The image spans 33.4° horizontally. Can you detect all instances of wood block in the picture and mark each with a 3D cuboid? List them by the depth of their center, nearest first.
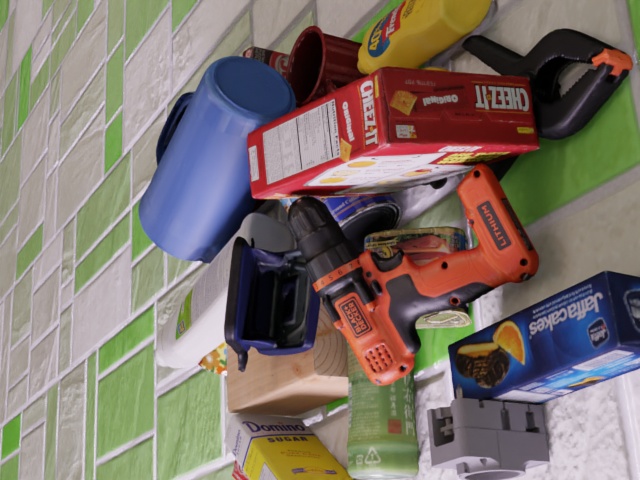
[{"bbox_3d":[-0.019,0.131,1.174,0.206,0.090,0.090,-33,54,54],"label":"wood block"}]

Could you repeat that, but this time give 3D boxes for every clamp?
[{"bbox_3d":[0.185,-0.136,0.933,0.210,0.036,0.164,-29,58,57],"label":"clamp"}]

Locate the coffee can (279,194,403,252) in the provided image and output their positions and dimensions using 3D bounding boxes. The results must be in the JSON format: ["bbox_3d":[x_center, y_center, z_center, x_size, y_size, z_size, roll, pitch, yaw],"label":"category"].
[{"bbox_3d":[0.007,-0.056,1.126,0.140,0.102,0.103,56,133,25],"label":"coffee can"}]

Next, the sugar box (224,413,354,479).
[{"bbox_3d":[-0.030,0.246,1.158,0.176,0.093,0.048,40,116,57],"label":"sugar box"}]

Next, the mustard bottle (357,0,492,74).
[{"bbox_3d":[0.095,-0.213,1.090,0.192,0.058,0.096,-27,36,57],"label":"mustard bottle"}]

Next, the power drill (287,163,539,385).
[{"bbox_3d":[0.080,0.010,0.931,0.188,0.057,0.184,-31,86,19],"label":"power drill"}]

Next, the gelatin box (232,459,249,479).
[{"bbox_3d":[-0.073,0.270,1.294,0.089,0.030,0.073,25,105,61],"label":"gelatin box"}]

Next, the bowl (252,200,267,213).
[{"bbox_3d":[-0.101,-0.094,1.425,0.162,0.055,0.162,-26,60,56],"label":"bowl"}]

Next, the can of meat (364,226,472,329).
[{"bbox_3d":[0.090,0.036,1.001,0.102,0.057,0.084,-4,70,18],"label":"can of meat"}]

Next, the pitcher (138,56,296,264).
[{"bbox_3d":[-0.123,-0.102,1.250,0.243,0.149,0.145,-59,6,44],"label":"pitcher"}]

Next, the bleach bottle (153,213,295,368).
[{"bbox_3d":[-0.126,0.076,1.263,0.251,0.068,0.102,-42,33,40],"label":"bleach bottle"}]

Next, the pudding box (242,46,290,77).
[{"bbox_3d":[-0.055,-0.177,1.332,0.039,0.089,0.113,-5,78,63],"label":"pudding box"}]

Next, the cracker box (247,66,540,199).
[{"bbox_3d":[0.057,-0.090,0.940,0.214,0.163,0.072,-17,79,56],"label":"cracker box"}]

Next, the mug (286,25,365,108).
[{"bbox_3d":[0.021,-0.182,1.200,0.093,0.081,0.117,-67,31,24],"label":"mug"}]

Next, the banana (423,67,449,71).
[{"bbox_3d":[0.088,-0.127,1.109,0.198,0.037,0.069,-37,51,52],"label":"banana"}]
